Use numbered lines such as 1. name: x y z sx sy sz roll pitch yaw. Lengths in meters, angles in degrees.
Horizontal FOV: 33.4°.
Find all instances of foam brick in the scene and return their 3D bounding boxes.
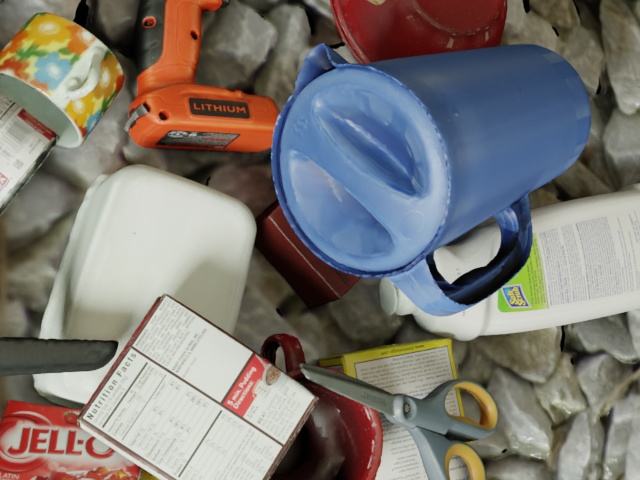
1. foam brick: -0.005 0.001 0.746 0.053 0.051 0.078 -44 99 -25

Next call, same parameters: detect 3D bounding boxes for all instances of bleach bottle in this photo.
1. bleach bottle: 0.159 0.018 0.817 0.250 0.068 0.102 -7 82 -24

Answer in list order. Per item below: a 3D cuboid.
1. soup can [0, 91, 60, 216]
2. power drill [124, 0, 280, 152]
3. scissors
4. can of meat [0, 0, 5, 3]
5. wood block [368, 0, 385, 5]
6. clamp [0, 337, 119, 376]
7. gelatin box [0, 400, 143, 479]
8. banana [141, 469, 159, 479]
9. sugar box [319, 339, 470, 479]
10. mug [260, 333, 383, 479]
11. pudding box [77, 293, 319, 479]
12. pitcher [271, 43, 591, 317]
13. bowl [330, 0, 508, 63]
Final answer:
1. soup can: -0.219 -0.068 0.648 0.102 0.069 0.068 38 66 -15
2. power drill: -0.070 -0.157 0.746 0.184 0.057 0.187 -1 77 -23
3. scissors: 0.057 0.128 0.685 0.201 0.016 0.096 8 74 -48
4. can of meat: -0.216 -0.172 0.653 0.083 0.102 0.057 -41 99 -24
5. wood block: 0.039 -0.282 0.768 0.090 0.090 0.206 24 50 -20
6. clamp: -0.230 0.040 0.563 0.209 0.036 0.164 -30 96 -30
7. gelatin box: -0.150 0.135 0.628 0.089 0.030 0.073 10 42 -4
8. banana: -0.145 0.178 0.632 0.197 0.070 0.037 -34 132 -36
9. sugar box: 0.061 0.162 0.749 0.093 0.048 0.176 -6 86 -27
10. mug: -0.021 0.120 0.697 0.093 0.082 0.117 -8 84 -27
11. pudding box: -0.070 0.099 0.620 0.113 0.039 0.090 33 73 1
12. pitcher: 0.094 -0.059 0.732 0.242 0.145 0.149 -22 129 -49
13. bowl: 0.090 -0.194 0.830 0.161 0.055 0.162 5 78 -25
